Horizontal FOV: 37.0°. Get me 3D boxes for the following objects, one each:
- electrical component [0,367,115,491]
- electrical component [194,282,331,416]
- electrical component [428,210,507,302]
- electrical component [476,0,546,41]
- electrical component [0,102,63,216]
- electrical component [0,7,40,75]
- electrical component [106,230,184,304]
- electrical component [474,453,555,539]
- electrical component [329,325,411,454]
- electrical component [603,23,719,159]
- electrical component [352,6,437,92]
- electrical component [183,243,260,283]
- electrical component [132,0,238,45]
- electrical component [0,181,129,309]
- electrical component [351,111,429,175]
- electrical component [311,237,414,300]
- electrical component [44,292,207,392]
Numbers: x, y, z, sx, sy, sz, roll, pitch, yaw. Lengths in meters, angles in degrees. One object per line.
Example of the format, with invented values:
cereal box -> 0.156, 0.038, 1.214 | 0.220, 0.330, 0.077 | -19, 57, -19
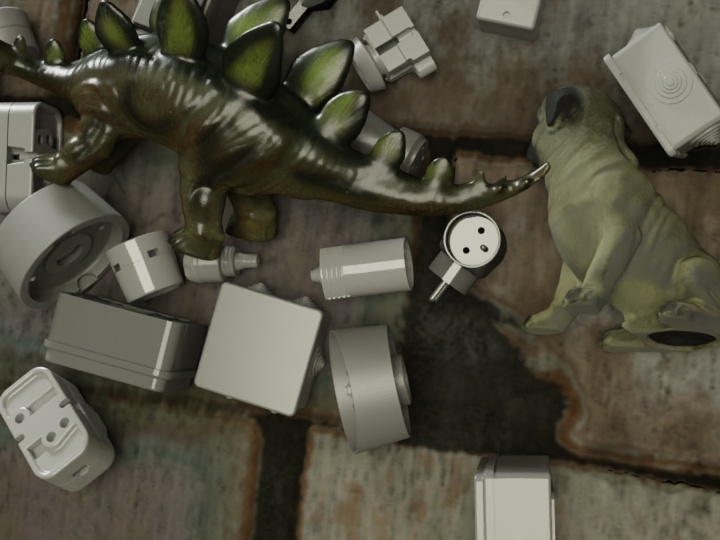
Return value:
electrical component -> -0.252, 0.135, 0.903 | 0.054, 0.059, 0.095 | -39, 61, -3
electrical component -> -0.077, 0.064, 0.884 | 0.100, 0.048, 0.099 | 16, 91, 12
electrical component -> 0.080, -0.007, 0.841 | 0.043, 0.077, 0.079 | 38, 95, 10
electrical component -> 0.123, -0.233, 0.842 | 0.047, 0.076, 0.083 | 14, 90, 12
electrical component -> -0.298, -0.096, 0.934 | 0.059, 0.054, 0.095 | 1, 88, 11
electrical component -> -0.346, -0.169, 0.947 | 0.138, 0.052, 0.073 | -22, 84, 10
electrical component -> -0.180, -0.002, 0.906 | 0.055, 0.055, 0.047 | -22, 87, 10
electrical component -> 0.118, 0.198, 0.809 | 0.056, 0.109, 0.108 | -1, 87, 9
electrical component -> 0.005, 0.092, 0.844 | 0.064, 0.099, 0.099 | -12, 85, 5
electrical component -> 0.233, -0.133, 0.805 | 0.048, 0.100, 0.099 | -35, 81, 21
electrical component -> 0.022, -0.177, 0.877 | 0.055, 0.048, 0.066 | -31, 82, 1
electrical component -> -0.115, -0.007, 0.903 | 0.061, 0.035, 0.035 | -2, 87, 9
electrical component -> -0.145, -0.228, 0.904 | 0.062, 0.061, 0.096 | 23, 92, 11
electrical component -> -0.255, -0.027, 0.898 | 0.108, 0.108, 0.060 | -46, 74, 6
electrical component -> 0.022, -0.098, 0.873 | 0.055, 0.045, 0.045 | 26, 93, 11
electrical component -> 0.000, 0.000, 0.874 | 0.081, 0.043, 0.043 | -7, 86, 11
electrical component -> -0.194, 0.060, 0.893 | 0.113, 0.078, 0.057 | 14, 89, 12
